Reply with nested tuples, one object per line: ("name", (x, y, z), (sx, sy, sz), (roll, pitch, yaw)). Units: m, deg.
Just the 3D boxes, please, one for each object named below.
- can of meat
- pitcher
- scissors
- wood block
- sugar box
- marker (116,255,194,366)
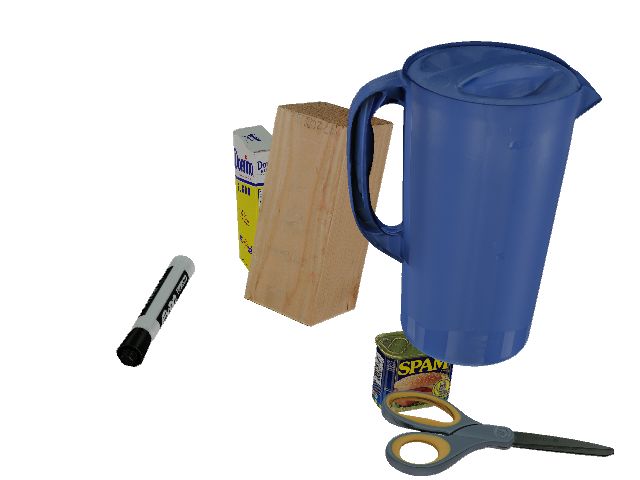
("can of meat", (0.116, 0.161, 1.326), (0.102, 0.084, 0.057), (-5, 27, -21))
("pitcher", (0.113, -0.026, 0.840), (0.149, 0.243, 0.144), (24, 36, 34))
("scissors", (0.143, 0.180, 0.913), (0.202, 0.016, 0.096), (17, 42, 15))
("wood block", (-0.003, -0.030, 1.096), (0.090, 0.206, 0.090), (21, 20, 28))
("sugar box", (-0.074, -0.043, 1.305), (0.048, 0.176, 0.093), (-12, 26, -17))
("marker", (-0.117, 0.049, 0.761), (0.020, 0.020, 0.121), (0, 30, 14))
